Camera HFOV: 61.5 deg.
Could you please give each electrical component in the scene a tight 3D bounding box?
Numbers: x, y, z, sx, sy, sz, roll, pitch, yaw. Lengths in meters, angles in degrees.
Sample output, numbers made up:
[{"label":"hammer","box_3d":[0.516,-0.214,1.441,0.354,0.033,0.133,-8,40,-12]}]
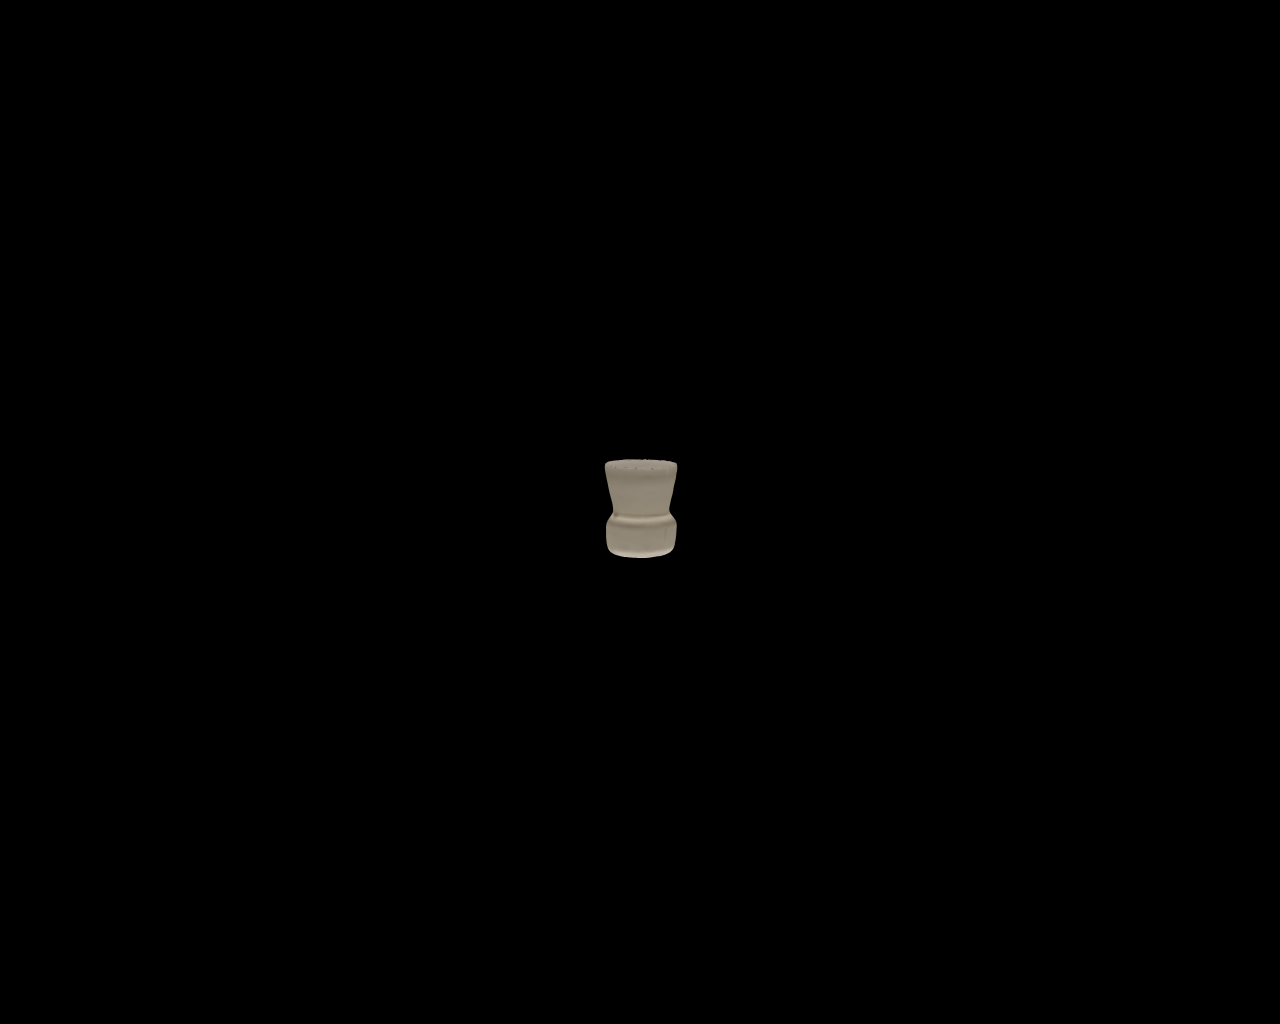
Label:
[{"label":"electrical component","box_3d":[0.001,-0.003,0.650,0.045,0.055,0.045,0,9,0]}]
